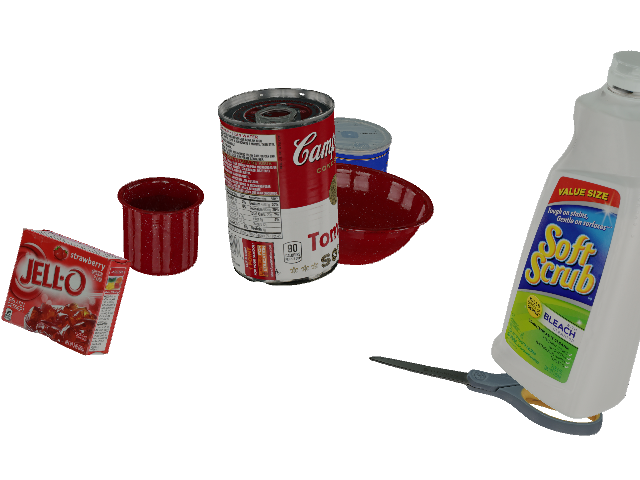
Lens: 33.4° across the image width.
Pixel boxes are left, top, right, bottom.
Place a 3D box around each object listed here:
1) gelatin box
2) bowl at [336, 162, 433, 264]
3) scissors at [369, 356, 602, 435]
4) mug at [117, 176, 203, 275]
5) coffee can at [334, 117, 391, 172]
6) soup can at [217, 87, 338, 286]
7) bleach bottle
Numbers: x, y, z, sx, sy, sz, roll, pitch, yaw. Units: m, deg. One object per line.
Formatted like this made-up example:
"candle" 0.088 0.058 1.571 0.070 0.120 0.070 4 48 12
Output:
"gelatin box" -0.191 0.037 0.794 0.089 0.073 0.030 18 6 27
"bowl" 0.025 -0.021 1.026 0.162 0.055 0.162 7 25 -4
"scissors" 0.152 0.116 0.936 0.202 0.016 0.096 20 33 22
"mug" -0.181 -0.019 1.178 0.093 0.081 0.117 -12 32 -29
"coffee can" 0.029 -0.069 1.324 0.103 0.140 0.103 4 28 -2
"soup can" -0.024 -0.032 0.636 0.068 0.102 0.068 -2 24 1
"bleach bottle" 0.180 -0.007 0.716 0.068 0.251 0.103 -16 36 -29
